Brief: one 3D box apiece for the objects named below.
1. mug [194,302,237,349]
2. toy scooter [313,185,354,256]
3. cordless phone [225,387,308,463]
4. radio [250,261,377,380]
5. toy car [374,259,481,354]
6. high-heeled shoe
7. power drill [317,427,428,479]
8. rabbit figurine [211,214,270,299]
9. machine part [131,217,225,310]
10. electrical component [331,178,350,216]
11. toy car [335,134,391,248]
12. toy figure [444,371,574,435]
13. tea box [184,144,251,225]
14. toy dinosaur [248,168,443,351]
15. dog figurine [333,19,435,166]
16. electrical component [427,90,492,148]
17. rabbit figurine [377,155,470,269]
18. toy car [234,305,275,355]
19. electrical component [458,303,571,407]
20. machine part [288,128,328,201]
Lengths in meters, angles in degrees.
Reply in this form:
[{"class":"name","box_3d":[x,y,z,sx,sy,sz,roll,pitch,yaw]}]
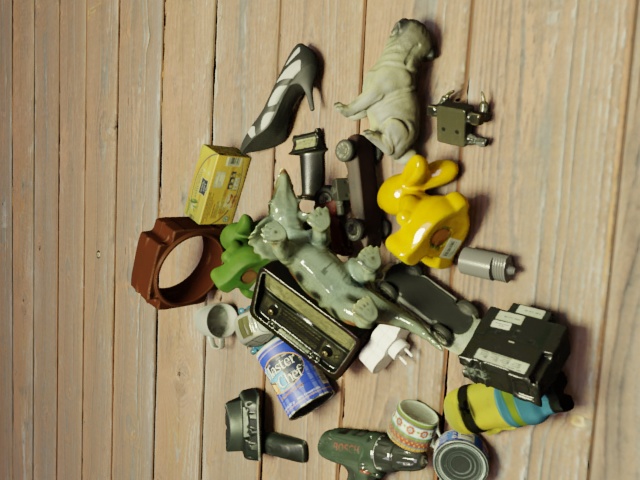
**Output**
[{"class":"mug","box_3d":[-0.249,0.199,1.262,0.107,0.081,0.109,-6,95,54]},{"class":"toy scooter","box_3d":[-0.002,-0.003,1.024,0.184,0.075,0.135,-44,68,31]},{"class":"cordless phone","box_3d":[-0.109,0.401,1.150,0.184,0.088,0.146,0,91,31]},{"class":"radio","box_3d":[-0.020,0.143,0.996,0.230,0.073,0.131,35,128,18]},{"class":"toy car","box_3d":[0.174,0.103,0.865,0.202,0.073,0.056,38,161,35]},{"class":"high-heeled shoe","box_3d":[-0.095,-0.282,1.092,0.249,0.086,0.145,-24,74,36]},{"class":"power drill","box_3d":[0.089,0.443,0.957,0.232,0.086,0.207,3,98,44]},{"class":"rabbit figurine","box_3d":[-0.171,0.015,1.154,0.159,0.121,0.170,-56,42,25]},{"class":"machine part","box_3d":[-0.314,0.052,1.224,0.087,0.201,0.201,28,110,36]},{"class":"electrical component","box_3d":[0.050,-0.091,0.975,0.021,0.063,0.094,167,99,-69]},{"class":"toy car","box_3d":[0.073,-0.084,0.940,0.053,0.089,0.202,-7,89,42]},{"class":"toy figure","box_3d":[0.264,0.232,0.778,0.180,0.089,0.082,-28,50,43]},{"class":"tea box","box_3d":[-0.232,-0.123,1.211,0.068,0.098,0.169,36,113,35]},{"class":"toy dinosaur","box_3d":[0.019,0.057,0.889,0.405,0.131,0.192,48,167,12]},{"class":"dog figurine","box_3d":[0.141,-0.240,0.875,0.172,0.121,0.190,42,105,-5]},{"class":"electrical component","box_3d":[0.218,-0.189,0.835,0.102,0.045,0.078,18,132,43]},{"class":"rabbit figurine","box_3d":[0.150,-0.057,0.857,0.173,0.122,0.162,51,132,51]},{"class":"toy car","box_3d":[-0.122,0.179,1.123,0.162,0.103,0.109,-31,73,41]},{"class":"electrical component","box_3d":[0.274,0.148,0.740,0.115,0.134,0.058,16,138,41]},{"class":"machine part","box_3d":[-0.022,-0.145,1.059,0.084,0.039,0.138,-8,85,34]}]
